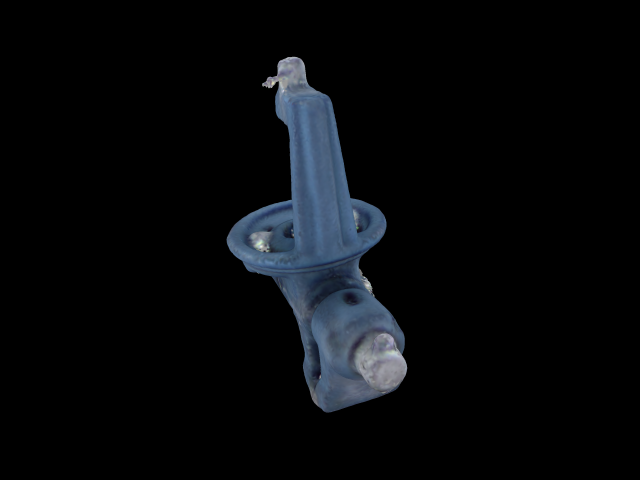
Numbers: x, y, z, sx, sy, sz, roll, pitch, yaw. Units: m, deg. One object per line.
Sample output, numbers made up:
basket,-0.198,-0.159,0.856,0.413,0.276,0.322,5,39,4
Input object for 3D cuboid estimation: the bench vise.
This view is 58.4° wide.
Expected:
bench vise,0.013,-0.003,0.406,0.122,0.220,0.206,-28,47,-29
